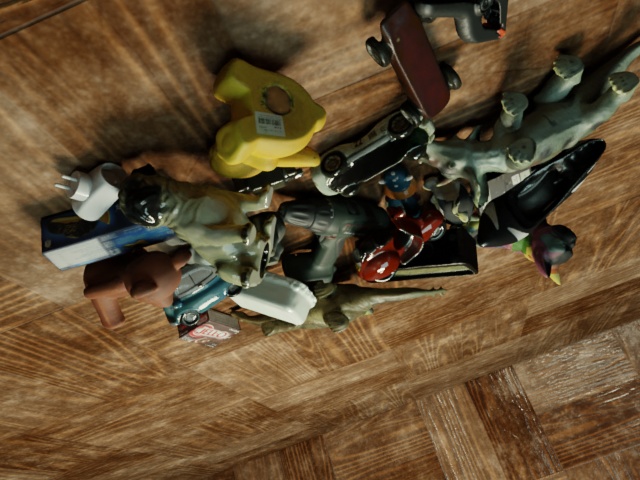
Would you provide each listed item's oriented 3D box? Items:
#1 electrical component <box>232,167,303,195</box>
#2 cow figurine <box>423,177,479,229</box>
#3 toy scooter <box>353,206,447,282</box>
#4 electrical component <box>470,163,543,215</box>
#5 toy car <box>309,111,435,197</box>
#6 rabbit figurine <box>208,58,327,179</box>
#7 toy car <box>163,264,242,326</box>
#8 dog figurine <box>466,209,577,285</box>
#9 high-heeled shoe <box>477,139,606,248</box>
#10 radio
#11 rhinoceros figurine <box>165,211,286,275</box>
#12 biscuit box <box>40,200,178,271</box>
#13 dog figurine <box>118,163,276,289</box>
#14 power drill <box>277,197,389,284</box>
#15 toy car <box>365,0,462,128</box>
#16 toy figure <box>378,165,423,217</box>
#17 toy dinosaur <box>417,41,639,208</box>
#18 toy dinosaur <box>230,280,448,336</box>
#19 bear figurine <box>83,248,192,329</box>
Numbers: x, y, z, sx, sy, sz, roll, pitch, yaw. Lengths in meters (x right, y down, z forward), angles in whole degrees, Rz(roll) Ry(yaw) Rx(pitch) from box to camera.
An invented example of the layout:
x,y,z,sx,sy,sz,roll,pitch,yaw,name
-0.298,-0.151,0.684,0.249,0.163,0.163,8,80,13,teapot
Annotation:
x,y,z,sx,sy,sz,roll,pitch,yaw,name
-0.079,-0.098,0.799,0.102,0.045,0.078,-18,179,4,electrical component
0.256,-0.060,1.001,0.068,0.098,0.167,-32,149,11,cow figurine
0.125,-0.002,0.922,0.184,0.075,0.135,-37,148,13,toy scooter
0.343,-0.112,0.992,0.134,0.058,0.114,-23,145,7,electrical component
0.080,-0.132,0.821,0.202,0.056,0.073,-29,142,14,toy car
-0.079,-0.137,0.691,0.162,0.122,0.173,-9,164,-36,rabbit figurine
-0.219,0.069,0.941,0.162,0.109,0.102,-29,133,1,toy car
0.387,0.000,1.058,0.191,0.219,0.108,-36,143,25,dog figurine
0.362,-0.075,0.868,0.249,0.086,0.145,-41,179,-30,high-heeled shoe
0.187,0.034,1.059,0.230,0.073,0.131,-8,165,21,radio
-0.148,-0.006,0.836,0.190,0.112,0.073,-5,167,2,rhinoceros figurine
-0.293,-0.020,0.781,0.203,0.063,0.059,-17,150,-5,biscuit box
-0.166,-0.013,0.731,0.191,0.121,0.172,10,127,9,dog figurine
-0.002,-0.003,0.978,0.232,0.086,0.207,-4,140,-30,power drill
0.120,-0.225,0.687,0.089,0.053,0.202,-42,146,8,toy car
0.140,-0.084,0.935,0.064,0.058,0.154,-27,145,2,toy figure
0.353,-0.180,0.848,0.405,0.131,0.192,-25,167,-3,toy dinosaur
0.032,0.139,1.154,0.472,0.105,0.198,-7,174,15,toy dinosaur
-0.272,0.070,0.826,0.196,0.120,0.131,6,130,35,bear figurine
